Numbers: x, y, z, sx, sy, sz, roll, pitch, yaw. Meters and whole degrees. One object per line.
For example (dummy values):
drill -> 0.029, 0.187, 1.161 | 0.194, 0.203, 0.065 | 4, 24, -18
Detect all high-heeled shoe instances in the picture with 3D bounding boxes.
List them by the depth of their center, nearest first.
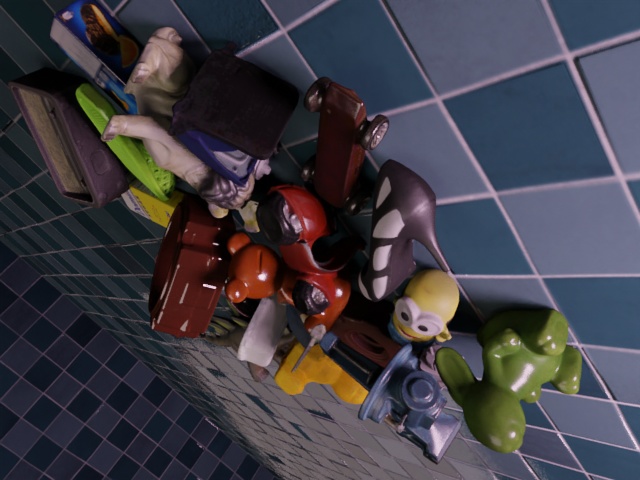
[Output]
high-heeled shoe -> 0.073, -0.006, 0.679 | 0.145, 0.086, 0.249 | 57, 154, -3

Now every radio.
radio -> -0.426, -0.170, 0.927 | 0.131, 0.073, 0.229 | 18, 136, 30

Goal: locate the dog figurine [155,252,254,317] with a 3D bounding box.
dog figurine -> -0.210, 0.075, 1.065 | 0.219, 0.108, 0.191 | 30, 150, 6

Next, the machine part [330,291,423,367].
machine part -> 0.090, 0.161, 0.916 | 0.179, 0.056, 0.179 | 26, 150, 16

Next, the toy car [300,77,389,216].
toy car -> 0.026, -0.101, 0.601 | 0.089, 0.053, 0.202 | 39, 157, 16

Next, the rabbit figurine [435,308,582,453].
rabbit figurine -> 0.222, 0.171, 0.667 | 0.159, 0.170, 0.121 | 8, 140, 40

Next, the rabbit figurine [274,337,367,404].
rabbit figurine -> 0.015, 0.247, 1.011 | 0.173, 0.122, 0.162 | 30, 180, 3

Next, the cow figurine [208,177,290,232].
cow figurine -> -0.092, -0.063, 0.774 | 0.168, 0.068, 0.098 | 22, 142, 23

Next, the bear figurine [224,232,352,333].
bear figurine -> -0.056, 0.067, 0.809 | 0.196, 0.120, 0.132 | 5, 149, -21

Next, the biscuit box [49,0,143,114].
biscuit box -> -0.258, -0.223, 0.719 | 0.202, 0.063, 0.059 | 45, 150, -16

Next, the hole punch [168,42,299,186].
hole punch -> -0.100, -0.137, 0.613 | 0.116, 0.142, 0.092 | 28, 156, -9

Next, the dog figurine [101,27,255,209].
dog figurine -> -0.151, -0.145, 0.669 | 0.190, 0.172, 0.121 | 24, -171, -24

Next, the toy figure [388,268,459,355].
toy figure -> 0.139, 0.102, 0.752 | 0.082, 0.089, 0.180 | 11, 156, 7

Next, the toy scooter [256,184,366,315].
toy scooter -> -0.001, -0.002, 0.724 | 0.075, 0.135, 0.183 | 1, 117, 54

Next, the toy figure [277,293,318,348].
toy figure -> -0.042, 0.107, 0.911 | 0.064, 0.058, 0.154 | -32, 83, 43

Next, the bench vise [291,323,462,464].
bench vise -> 0.087, 0.202, 0.759 | 0.241, 0.129, 0.223 | 33, 169, 20

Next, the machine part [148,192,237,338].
machine part -> -0.211, 0.038, 0.869 | 0.087, 0.200, 0.202 | 16, -160, -21

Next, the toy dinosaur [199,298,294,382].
toy dinosaur -> -0.160, 0.219, 1.232 | 0.198, 0.105, 0.471 | 51, 140, -10
